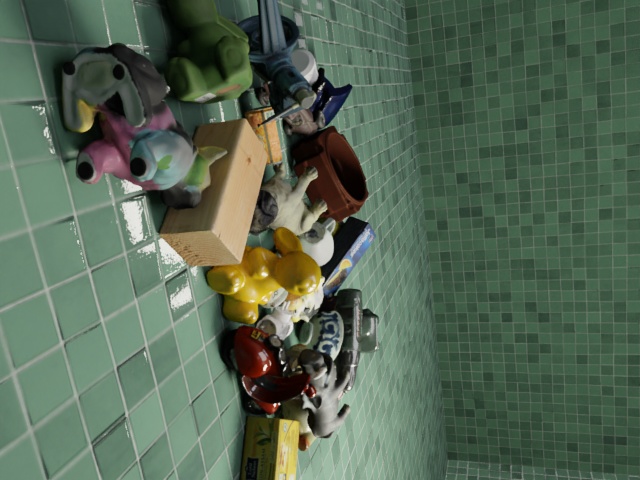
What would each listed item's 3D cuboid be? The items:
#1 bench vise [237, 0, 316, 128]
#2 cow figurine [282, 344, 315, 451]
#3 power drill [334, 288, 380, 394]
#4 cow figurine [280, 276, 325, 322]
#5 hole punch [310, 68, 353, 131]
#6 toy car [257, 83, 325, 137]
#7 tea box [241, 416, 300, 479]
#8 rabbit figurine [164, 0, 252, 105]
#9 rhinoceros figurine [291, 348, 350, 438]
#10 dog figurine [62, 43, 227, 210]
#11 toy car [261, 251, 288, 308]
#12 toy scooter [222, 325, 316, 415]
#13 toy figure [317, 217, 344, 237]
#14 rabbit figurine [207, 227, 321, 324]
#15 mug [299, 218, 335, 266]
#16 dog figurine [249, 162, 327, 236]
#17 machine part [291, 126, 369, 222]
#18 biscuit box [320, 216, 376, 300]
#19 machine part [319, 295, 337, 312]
[{"bbox_3d":[-0.081,-0.331,0.904,0.240,0.129,0.224,85,-15,-54],"label":"bench vise"},{"bbox_3d":[-0.034,0.308,1.091,0.127,0.086,0.194,-3,88,-64],"label":"cow figurine"},{"bbox_3d":[0.081,0.234,1.269,0.207,0.086,0.232,20,67,-64],"label":"power drill"},{"bbox_3d":[-0.042,0.134,1.128,0.167,0.068,0.098,-33,124,-67],"label":"cow figurine"},{"bbox_3d":[0.010,-0.311,1.229,0.092,0.142,0.116,27,43,-16],"label":"hole punch"},{"bbox_3d":[-0.057,-0.268,1.109,0.202,0.089,0.053,37,49,-66],"label":"toy car"},{"bbox_3d":[-0.088,0.401,0.946,0.098,0.068,0.169,49,41,-61],"label":"tea box"},{"bbox_3d":[-0.161,-0.300,0.796,0.170,0.121,0.159,69,18,-4],"label":"rabbit figurine"},{"bbox_3d":[-0.003,0.278,0.992,0.112,0.073,0.190,-34,127,-41],"label":"rhinoceros figurine"},{"bbox_3d":[-0.202,-0.130,0.670,0.219,0.109,0.191,-25,107,-74],"label":"dog figurine"},{"bbox_3d":[-0.076,0.061,1.053,0.202,0.056,0.073,-53,136,-60],"label":"toy car"},{"bbox_3d":[-0.080,0.221,0.901,0.075,0.135,0.183,-60,140,-57],"label":"toy scooter"},{"bbox_3d":[0.040,0.008,1.350,0.180,0.082,0.089,66,26,-49],"label":"toy figure"},{"bbox_3d":[-0.074,0.058,0.892,0.162,0.173,0.121,-56,135,-53],"label":"rabbit figurine"},{"bbox_3d":[-0.002,-0.004,1.163,0.109,0.081,0.107,-45,166,-13],"label":"mug"},{"bbox_3d":[-0.086,-0.042,1.011,0.190,0.121,0.172,-49,131,-43],"label":"dog figurine"},{"bbox_3d":[0.030,-0.156,1.260,0.201,0.087,0.201,63,26,-14],"label":"machine part"},{"bbox_3d":[0.049,0.040,1.262,0.202,0.063,0.059,-53,140,-17],"label":"biscuit box"},{"bbox_3d":[0.037,0.225,1.344,0.179,0.056,0.179,-5,90,-70],"label":"machine part"}]
